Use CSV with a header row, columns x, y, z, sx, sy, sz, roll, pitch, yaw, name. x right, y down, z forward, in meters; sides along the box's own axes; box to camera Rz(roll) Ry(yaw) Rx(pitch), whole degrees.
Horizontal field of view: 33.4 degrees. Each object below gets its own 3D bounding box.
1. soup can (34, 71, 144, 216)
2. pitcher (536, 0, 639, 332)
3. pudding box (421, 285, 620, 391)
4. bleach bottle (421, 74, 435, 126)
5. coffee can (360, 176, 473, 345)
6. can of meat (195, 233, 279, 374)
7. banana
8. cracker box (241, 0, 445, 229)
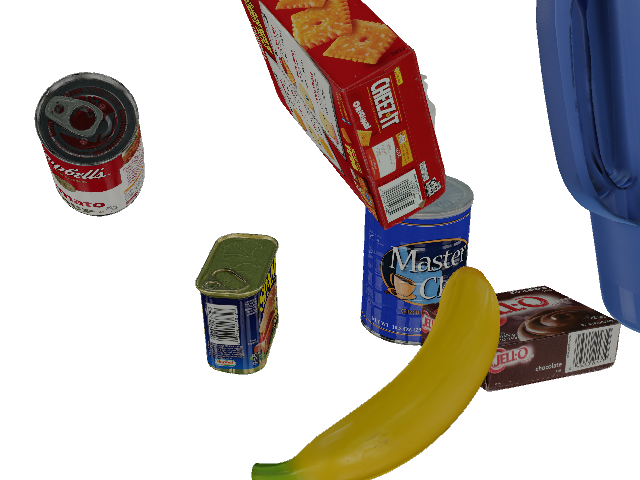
x,y,z,sx,sy,sz,roll,pitch,yaw,name
-0.160,-0.065,0.751,0.068,0.068,0.102,0,-19,-7,soup can
0.194,-0.068,0.580,0.149,0.243,0.145,-7,22,9,pitcher
0.141,0.067,0.764,0.113,0.039,0.090,-5,18,-24,pudding box
0.099,-0.063,1.222,0.068,0.251,0.103,-3,23,-15,bleach bottle
0.092,0.016,1.038,0.103,0.140,0.103,1,25,-1,coffee can
-0.069,0.055,0.925,0.057,0.084,0.102,3,29,8,can of meat
0.050,0.070,0.561,0.070,0.037,0.197,21,42,34,banana
0.015,-0.137,0.892,0.072,0.164,0.214,-30,48,-7,cracker box
